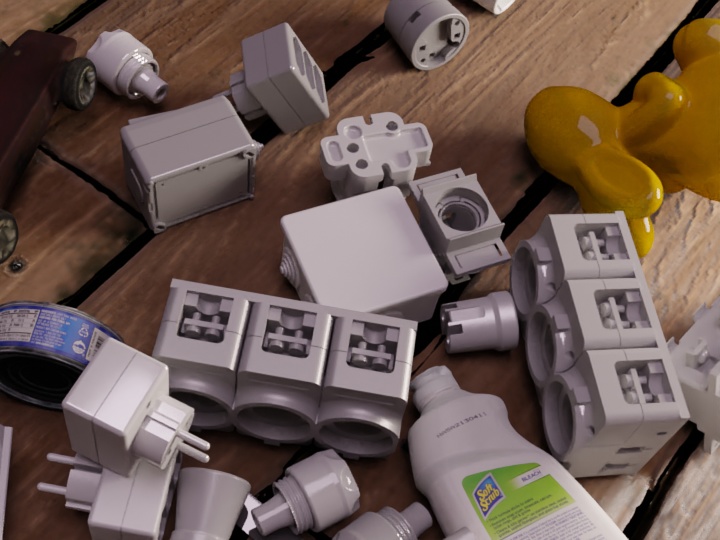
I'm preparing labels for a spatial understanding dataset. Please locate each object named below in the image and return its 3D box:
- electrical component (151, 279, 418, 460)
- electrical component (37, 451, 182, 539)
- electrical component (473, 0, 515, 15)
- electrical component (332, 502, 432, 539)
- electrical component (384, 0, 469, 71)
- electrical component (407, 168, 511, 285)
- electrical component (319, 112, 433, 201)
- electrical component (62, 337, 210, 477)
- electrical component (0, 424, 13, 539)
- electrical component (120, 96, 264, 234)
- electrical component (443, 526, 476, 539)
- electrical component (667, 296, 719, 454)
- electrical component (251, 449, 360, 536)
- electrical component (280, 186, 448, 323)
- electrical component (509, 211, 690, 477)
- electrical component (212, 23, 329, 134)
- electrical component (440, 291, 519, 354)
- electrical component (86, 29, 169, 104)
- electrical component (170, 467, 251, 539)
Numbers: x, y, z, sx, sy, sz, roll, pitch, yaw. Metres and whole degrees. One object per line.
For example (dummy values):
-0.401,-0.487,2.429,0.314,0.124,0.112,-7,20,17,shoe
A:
-0.047,0.067,0.662,0.150,0.089,0.061,10,57,-1,electrical component
-0.150,0.126,0.636,0.077,0.047,0.065,11,58,-2,electrical component
0.111,-0.249,0.905,0.047,0.055,0.055,41,62,14,electrical component
0.015,0.161,0.637,0.062,0.043,0.043,-31,66,-30,electrical component
0.052,-0.197,0.864,0.055,0.055,0.047,-24,60,-20,electrical component
0.067,-0.027,0.751,0.042,0.063,0.081,-17,61,-16,electrical component
0.009,-0.073,0.777,0.078,0.057,0.058,-11,60,-14,electrical component
-0.118,0.085,0.597,0.077,0.065,0.047,25,59,6,electrical component
-0.239,0.144,0.600,0.063,0.078,0.121,-16,57,17,electrical component
-0.117,-0.080,0.763,0.096,0.061,0.061,-22,63,-19,electrical component
0.042,0.189,0.595,0.056,0.089,0.050,-26,64,-21,electrical component
0.256,0.053,0.723,0.063,0.078,0.121,28,56,36,electrical component
-0.034,0.138,0.646,0.062,0.043,0.043,-24,64,-19,electrical component
0.000,0.000,0.734,0.100,0.048,0.099,-17,61,-17,electrical component
0.146,0.048,0.696,0.062,0.089,0.150,-2,58,-12,electrical component
-0.073,-0.136,0.808,0.077,0.065,0.047,-19,57,15,electrical component
0.080,0.037,0.728,0.046,0.040,0.040,-8,59,-5,electrical component
-0.172,-0.150,0.812,0.062,0.043,0.043,38,61,15,electrical component
-0.092,0.153,0.629,0.044,0.044,0.065,11,66,0,electrical component
